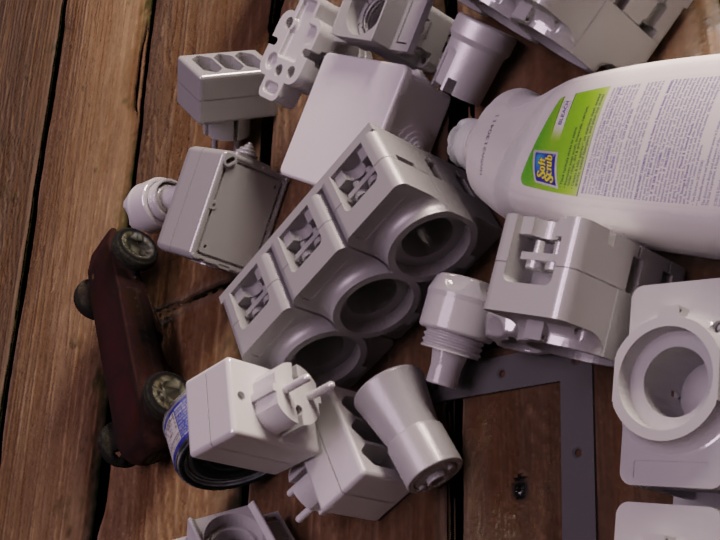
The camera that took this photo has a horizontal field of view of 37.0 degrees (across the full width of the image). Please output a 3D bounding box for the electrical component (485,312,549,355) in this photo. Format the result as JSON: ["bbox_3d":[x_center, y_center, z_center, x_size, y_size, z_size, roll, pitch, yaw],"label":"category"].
[{"bbox_3d":[0.092,0.011,0.571,0.043,0.043,0.062,-3,66,47],"label":"electrical component"}]

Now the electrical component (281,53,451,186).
[{"bbox_3d":[0.004,-0.089,0.706,0.100,0.048,0.099,23,91,50],"label":"electrical component"}]

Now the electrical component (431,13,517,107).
[{"bbox_3d":[0.069,-0.129,0.660,0.040,0.040,0.046,43,113,48],"label":"electrical component"}]

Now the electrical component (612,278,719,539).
[{"bbox_3d":[0.163,0.097,0.443,0.105,0.060,0.186,-8,68,46],"label":"electrical component"}]

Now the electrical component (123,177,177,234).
[{"bbox_3d":[-0.160,-0.055,0.878,0.062,0.043,0.043,-16,63,42],"label":"electrical component"}]

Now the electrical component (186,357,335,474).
[{"bbox_3d":[-0.048,0.076,0.605,0.077,0.066,0.047,-31,53,33],"label":"electrical component"}]

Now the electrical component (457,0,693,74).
[{"bbox_3d":[0.095,-0.168,0.604,0.061,0.089,0.150,-56,41,10],"label":"electrical component"}]

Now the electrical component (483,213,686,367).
[{"bbox_3d":[0.108,0.013,0.516,0.050,0.089,0.055,7,80,49],"label":"electrical component"}]

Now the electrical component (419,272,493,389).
[{"bbox_3d":[0.054,0.035,0.604,0.043,0.043,0.062,12,84,49],"label":"electrical component"}]

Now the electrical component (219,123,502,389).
[{"bbox_3d":[0.000,0.000,0.641,0.150,0.089,0.061,-47,45,24],"label":"electrical component"}]

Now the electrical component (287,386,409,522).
[{"bbox_3d":[-0.017,0.120,0.641,0.076,0.047,0.065,-46,46,23],"label":"electrical component"}]

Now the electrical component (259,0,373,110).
[{"bbox_3d":[-0.028,-0.146,0.759,0.058,0.057,0.078,32,99,49],"label":"electrical component"}]

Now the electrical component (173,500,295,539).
[{"bbox_3d":[-0.062,0.206,0.638,0.121,0.079,0.063,49,140,46],"label":"electrical component"}]

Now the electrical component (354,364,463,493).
[{"bbox_3d":[0.029,0.092,0.606,0.044,0.044,0.065,-46,54,25],"label":"electrical component"}]

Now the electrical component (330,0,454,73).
[{"bbox_3d":[0.024,-0.159,0.702,0.081,0.064,0.042,24,93,50],"label":"electrical component"}]

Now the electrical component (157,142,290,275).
[{"bbox_3d":[-0.101,-0.049,0.796,0.061,0.062,0.096,14,85,50],"label":"electrical component"}]

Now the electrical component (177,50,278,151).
[{"bbox_3d":[-0.103,-0.124,0.834,0.047,0.066,0.076,45,137,47],"label":"electrical component"}]
